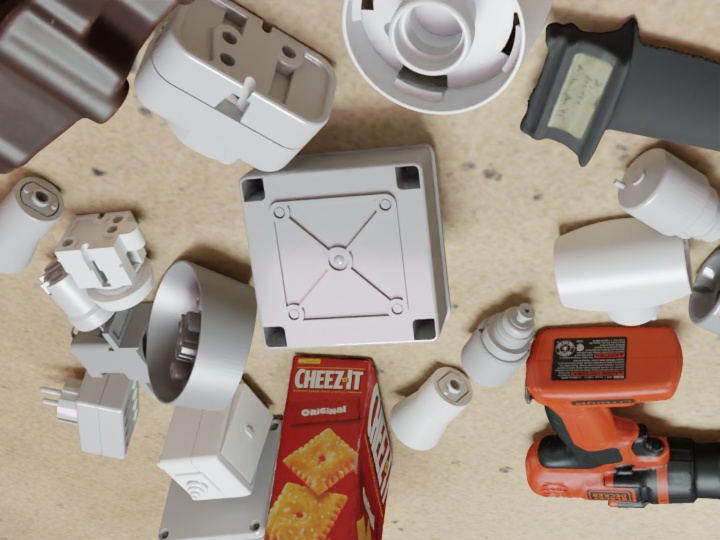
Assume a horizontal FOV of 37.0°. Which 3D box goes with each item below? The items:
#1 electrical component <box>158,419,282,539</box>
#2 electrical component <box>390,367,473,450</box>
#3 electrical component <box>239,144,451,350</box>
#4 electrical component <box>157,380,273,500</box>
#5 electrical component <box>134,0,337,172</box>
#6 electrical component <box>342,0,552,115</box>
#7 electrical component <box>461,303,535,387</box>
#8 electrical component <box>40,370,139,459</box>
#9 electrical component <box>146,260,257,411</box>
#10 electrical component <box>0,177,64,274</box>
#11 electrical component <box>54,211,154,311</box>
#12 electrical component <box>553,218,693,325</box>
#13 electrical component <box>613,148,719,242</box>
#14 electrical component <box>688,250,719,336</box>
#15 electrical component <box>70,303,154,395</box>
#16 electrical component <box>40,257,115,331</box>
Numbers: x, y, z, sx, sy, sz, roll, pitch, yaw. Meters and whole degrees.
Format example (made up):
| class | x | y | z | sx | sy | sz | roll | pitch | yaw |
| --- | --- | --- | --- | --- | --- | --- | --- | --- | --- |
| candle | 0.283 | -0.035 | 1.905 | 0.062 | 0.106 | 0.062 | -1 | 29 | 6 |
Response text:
| class | x | y | z | sx | sy | sz | roll | pitch | yaw |
| --- | --- | --- | --- | --- | --- | --- | --- | --- | --- |
| electrical component | -0.104 | 0.189 | 0.909 | 0.109 | 0.108 | 0.056 | -11 | 140 | 25 |
| electrical component | 0.057 | 0.103 | 0.819 | 0.044 | 0.044 | 0.065 | 22 | 136 | -15 |
| electrical component | -0.007 | -0.013 | 0.631 | 0.109 | 0.056 | 0.108 | -4 | 106 | 12 |
| electrical component | -0.113 | 0.138 | 0.856 | 0.061 | 0.096 | 0.061 | -9 | 138 | 23 |
| electrical component | -0.069 | -0.099 | 0.581 | 0.095 | 0.053 | 0.059 | 28 | 139 | -21 |
| electrical component | 0.042 | -0.128 | 0.531 | 0.099 | 0.064 | 0.099 | 10 | 131 | 12 |
| electrical component | 0.099 | 0.049 | 0.740 | 0.040 | 0.040 | 0.078 | 17 | 142 | -9 |
| electrical component | -0.226 | 0.110 | 0.886 | 0.076 | 0.047 | 0.083 | 12 | 142 | -2 |
| electrical component | -0.111 | 0.047 | 0.744 | 0.064 | 0.099 | 0.099 | 16 | 142 | -17 |
| electrical component | -0.225 | -0.032 | 0.713 | 0.044 | 0.044 | 0.065 | 31 | 133 | -25 |
| electrical component | -0.170 | -0.006 | 0.729 | 0.066 | 0.048 | 0.055 | -4 | 132 | 18 |
| electrical component | 0.167 | 0.008 | 0.670 | 0.077 | 0.043 | 0.079 | -7 | 139 | 21 |
| electrical component | 0.184 | -0.037 | 0.612 | 0.078 | 0.040 | 0.040 | 27 | 139 | -21 |
| electrical component | 0.235 | 0.018 | 0.660 | 0.047 | 0.055 | 0.055 | 19 | 141 | -5 |
| electrical component | -0.179 | 0.055 | 0.811 | 0.064 | 0.042 | 0.081 | -3 | 139 | 18 |
| electrical component | -0.200 | 0.015 | 0.767 | 0.040 | 0.040 | 0.046 | -13 | 131 | 27 |
